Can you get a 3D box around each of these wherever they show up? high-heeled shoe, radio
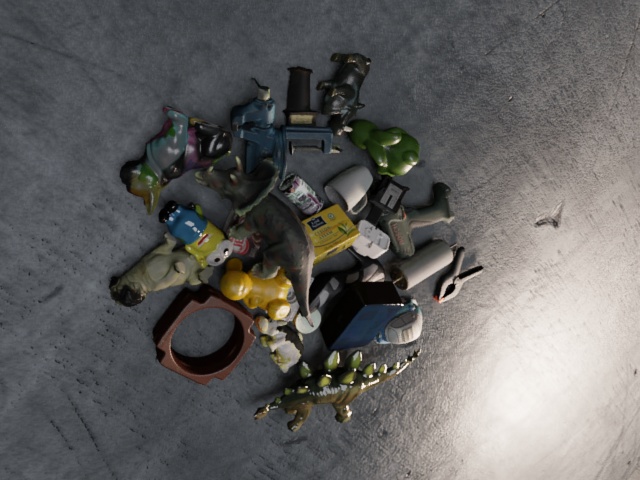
[{"bbox_3d":[0.063,0.131,1.370,0.145,0.086,0.249,46,72,-18],"label":"high-heeled shoe"},{"bbox_3d":[0.104,0.194,1.365,0.131,0.073,0.229,-1,143,-28],"label":"radio"}]

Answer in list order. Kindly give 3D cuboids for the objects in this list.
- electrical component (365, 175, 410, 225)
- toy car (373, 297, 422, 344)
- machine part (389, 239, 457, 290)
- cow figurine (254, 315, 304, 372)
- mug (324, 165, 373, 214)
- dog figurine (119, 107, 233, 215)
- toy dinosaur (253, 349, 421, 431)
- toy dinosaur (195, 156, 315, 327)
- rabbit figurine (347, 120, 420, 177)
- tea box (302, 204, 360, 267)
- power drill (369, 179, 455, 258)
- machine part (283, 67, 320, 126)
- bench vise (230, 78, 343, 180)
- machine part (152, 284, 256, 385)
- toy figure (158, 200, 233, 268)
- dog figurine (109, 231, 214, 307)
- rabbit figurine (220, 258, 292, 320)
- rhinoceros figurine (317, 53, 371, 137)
[{"bbox_3d":[0.155,-0.093,1.306,0.075,0.048,0.119,33,88,-15],"label":"electrical component"},{"bbox_3d":[0.223,0.234,1.482,0.162,0.103,0.109,-21,114,-19],"label":"toy car"},{"bbox_3d":[0.273,0.065,1.448,0.243,0.079,0.079,-29,118,-25],"label":"machine part"},{"bbox_3d":[-0.097,0.243,1.354,0.098,0.068,0.167,-33,122,-18],"label":"cow figurine"},{"bbox_3d":[0.082,-0.123,1.305,0.107,0.081,0.109,-44,115,-16],"label":"mug"},{"bbox_3d":[-0.298,-0.153,1.105,0.191,0.109,0.219,17,104,-31],"label":"dog figurine"},{"bbox_3d":[0.049,0.386,1.421,0.471,0.105,0.198,-11,130,-20],"label":"toy dinosaur"},{"bbox_3d":[-0.084,-0.007,1.116,0.131,0.192,0.404,-40,92,-30],"label":"toy dinosaur"},{"bbox_3d":[0.140,-0.220,1.272,0.170,0.159,0.121,25,106,-15],"label":"rabbit figurine"},{"bbox_3d":[-0.003,-0.004,1.266,0.169,0.068,0.098,-30,75,-30],"label":"tea box"},{"bbox_3d":[0.242,-0.080,1.394,0.207,0.086,0.231,-25,112,-20],"label":"power drill"},{"bbox_3d":[-0.042,-0.316,1.205,0.084,0.039,0.138,-7,112,-14],"label":"machine part"},{"bbox_3d":[-0.072,-0.224,1.163,0.241,0.129,0.223,0,114,-11],"label":"bench vise"},{"bbox_3d":[-0.270,0.219,1.256,0.201,0.087,0.201,37,92,-30],"label":"machine part"},{"bbox_3d":[-0.258,-0.018,1.140,0.082,0.089,0.180,-34,125,21],"label":"toy figure"},{"bbox_3d":[-0.345,0.081,1.184,0.190,0.121,0.172,-34,145,20],"label":"dog figurine"},{"bbox_3d":[-0.159,0.097,1.224,0.173,0.163,0.121,6,106,-50],"label":"rabbit figurine"},{"bbox_3d":[0.055,-0.333,1.228,0.112,0.073,0.190,14,100,-39],"label":"rhinoceros figurine"}]
